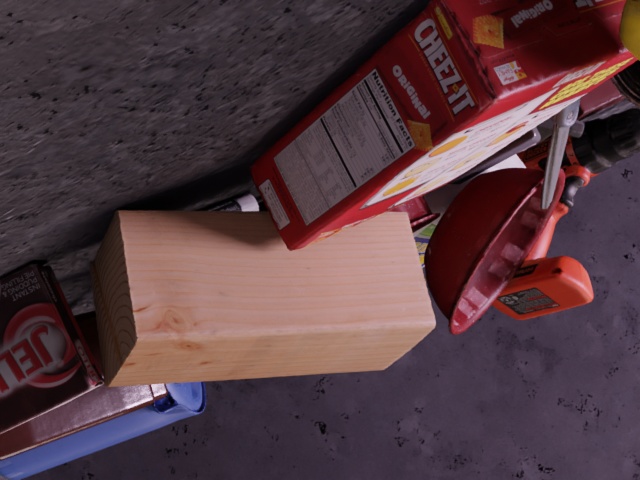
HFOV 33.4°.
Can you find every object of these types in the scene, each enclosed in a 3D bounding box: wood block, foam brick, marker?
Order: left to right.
[{"bbox_3d":[-0.099,-0.007,0.792,0.120,0.020,0.020,-23,173,-33],"label":"marker"},{"bbox_3d":[-0.039,0.039,0.719,0.205,0.091,0.090,-1,154,-25],"label":"wood block"},{"bbox_3d":[0.253,-0.146,0.980,0.078,0.051,0.053,-26,174,-10],"label":"foam brick"}]

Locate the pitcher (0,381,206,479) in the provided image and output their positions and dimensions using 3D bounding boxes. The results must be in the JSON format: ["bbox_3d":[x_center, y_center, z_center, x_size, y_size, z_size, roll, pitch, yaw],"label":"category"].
[{"bbox_3d":[-0.260,0.172,1.209,0.243,0.145,0.149,-24,163,9],"label":"pitcher"}]

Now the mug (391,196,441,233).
[{"bbox_3d":[0.035,-0.035,0.833,0.093,0.081,0.117,-27,175,4],"label":"mug"}]

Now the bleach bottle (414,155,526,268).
[{"bbox_3d":[0.075,0.001,0.998,0.251,0.068,0.102,-45,150,26],"label":"bleach bottle"}]

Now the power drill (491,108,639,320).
[{"bbox_3d":[0.227,-0.026,0.991,0.185,0.057,0.187,-25,-141,50],"label":"power drill"}]

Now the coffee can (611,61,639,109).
[{"bbox_3d":[0.284,-0.158,0.761,0.140,0.103,0.103,-24,173,-27],"label":"coffee can"}]

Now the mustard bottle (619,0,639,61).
[{"bbox_3d":[0.251,-0.159,0.574,0.191,0.096,0.058,-50,157,-15],"label":"mustard bottle"}]

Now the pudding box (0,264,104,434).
[{"bbox_3d":[-0.211,0.079,0.699,0.113,0.090,0.039,-27,175,5],"label":"pudding box"}]

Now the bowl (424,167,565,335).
[{"bbox_3d":[0.134,-0.002,0.880,0.162,0.055,0.162,-47,159,-24],"label":"bowl"}]

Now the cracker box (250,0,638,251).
[{"bbox_3d":[0.076,-0.083,0.651,0.163,0.072,0.214,-24,172,-37],"label":"cracker box"}]

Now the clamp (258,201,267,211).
[{"bbox_3d":[-0.107,0.016,0.872,0.209,0.036,0.165,-25,173,-47],"label":"clamp"}]

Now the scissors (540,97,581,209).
[{"bbox_3d":[0.187,-0.108,0.758,0.096,0.016,0.201,-40,147,-13],"label":"scissors"}]
